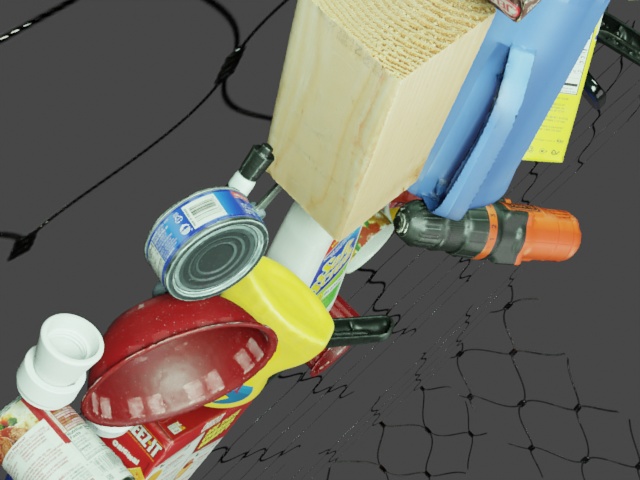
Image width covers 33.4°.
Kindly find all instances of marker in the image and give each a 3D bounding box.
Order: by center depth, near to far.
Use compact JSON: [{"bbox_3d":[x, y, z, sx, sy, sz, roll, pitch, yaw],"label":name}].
[{"bbox_3d":[-0.071,-0.024,0.792,0.121,0.020,0.020,-52,165,24],"label":"marker"}]

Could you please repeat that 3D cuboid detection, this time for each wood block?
[{"bbox_3d":[0.031,-0.099,0.729,0.090,0.090,0.206,-39,166,-25],"label":"wood block"}]

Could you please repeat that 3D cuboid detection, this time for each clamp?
[{"bbox_3d":[-0.045,0.089,0.990,0.210,0.164,0.036,-47,-159,40],"label":"clamp"},{"bbox_3d":[0.246,-0.219,0.994,0.039,0.172,0.120,-40,122,-6],"label":"clamp"}]

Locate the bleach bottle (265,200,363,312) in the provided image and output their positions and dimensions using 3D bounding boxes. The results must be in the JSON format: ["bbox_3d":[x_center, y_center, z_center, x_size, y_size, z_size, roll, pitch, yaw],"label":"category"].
[{"bbox_3d":[-0.006,0.001,0.974,0.102,0.068,0.251,-38,162,-32],"label":"bleach bottle"}]

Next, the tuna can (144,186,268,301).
[{"bbox_3d":[-0.080,0.004,0.765,0.086,0.034,0.086,-26,149,-18],"label":"tuna can"}]

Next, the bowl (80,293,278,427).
[{"bbox_3d":[-0.117,0.086,0.840,0.162,0.055,0.162,-20,155,-10],"label":"bowl"}]

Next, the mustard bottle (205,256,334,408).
[{"bbox_3d":[-0.082,0.097,0.937,0.192,0.096,0.058,-39,-166,36],"label":"mustard bottle"}]

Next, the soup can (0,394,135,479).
[{"bbox_3d":[-0.196,0.167,0.804,0.068,0.102,0.068,-43,166,-13],"label":"soup can"}]

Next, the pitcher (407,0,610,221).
[{"bbox_3d":[0.135,-0.140,0.820,0.144,0.149,0.243,-22,152,-35],"label":"pitcher"}]

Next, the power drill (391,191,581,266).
[{"bbox_3d":[0.115,-0.032,0.967,0.184,0.188,0.057,6,109,-28],"label":"power drill"}]

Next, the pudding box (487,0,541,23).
[{"bbox_3d":[0.105,-0.194,0.615,0.090,0.113,0.039,-44,163,-5],"label":"pudding box"}]

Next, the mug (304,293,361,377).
[{"bbox_3d":[0.000,0.092,1.211,0.093,0.081,0.117,-51,165,21],"label":"mug"}]

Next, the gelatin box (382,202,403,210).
[{"bbox_3d":[0.092,-0.069,1.125,0.073,0.030,0.089,-50,166,18],"label":"gelatin box"}]

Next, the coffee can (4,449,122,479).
[{"bbox_3d":[-0.236,0.245,0.911,0.140,0.103,0.102,-53,165,29],"label":"coffee can"}]

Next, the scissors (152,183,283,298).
[{"bbox_3d":[-0.068,-0.011,0.847,0.202,0.016,0.096,-52,165,24],"label":"scissors"}]

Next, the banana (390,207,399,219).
[{"bbox_3d":[0.025,0.009,1.149,0.197,0.037,0.070,-40,-174,-16],"label":"banana"}]

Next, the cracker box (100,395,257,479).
[{"bbox_3d":[-0.181,0.227,1.096,0.214,0.072,0.164,-53,166,24],"label":"cracker box"}]

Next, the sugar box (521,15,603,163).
[{"bbox_3d":[0.198,-0.163,0.918,0.093,0.048,0.176,-106,-159,-65],"label":"sugar box"}]
